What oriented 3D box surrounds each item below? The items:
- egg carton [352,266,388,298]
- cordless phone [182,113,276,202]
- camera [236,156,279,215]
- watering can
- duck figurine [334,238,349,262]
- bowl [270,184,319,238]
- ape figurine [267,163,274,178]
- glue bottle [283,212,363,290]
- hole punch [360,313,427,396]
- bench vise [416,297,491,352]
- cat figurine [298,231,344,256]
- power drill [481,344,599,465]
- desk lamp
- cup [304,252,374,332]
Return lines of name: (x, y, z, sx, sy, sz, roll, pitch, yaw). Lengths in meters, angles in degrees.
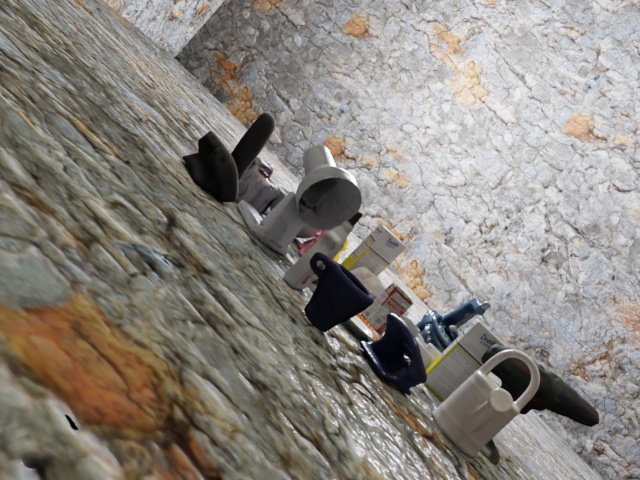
egg carton: (0.132, 0.133, 1.447, 0.151, 0.069, 0.107, 38, 8, -41)
cordless phone: (-0.162, -0.177, 1.096, 0.094, 0.185, 0.147, 37, 9, -46)
camera: (-0.138, -0.122, 1.270, 0.143, 0.100, 0.137, 47, 7, 28)
watering can: (0.298, 0.275, 0.988, 0.101, 0.194, 0.173, 43, 6, -8)
duck figurine: (0.036, 0.018, 1.518, 0.077, 0.086, 0.105, 48, 7, 31)
bowl: (-0.068, -0.057, 1.402, 0.167, 0.074, 0.167, 43, 6, -6)
ape figurine: (-0.150, -0.153, 1.436, 0.078, 0.092, 0.076, 43, 6, -7)
glue bottle: (0.011, 0.014, 0.990, 0.037, 0.173, 0.078, 45, 6, 11)
hole punch: (0.138, 0.194, 0.985, 0.101, 0.091, 0.108, 39, 8, -34)
bench vise: (0.321, 0.208, 1.455, 0.122, 0.219, 0.207, 40, 8, -34)
cat figurine: (0.012, 0.005, 1.308, 0.067, 0.117, 0.127, 42, 6, -12)
power drill: (0.381, 0.327, 1.110, 0.229, 0.208, 0.076, 46, 6, 17)
desk lamp: (-0.037, -0.077, 1.099, 0.118, 0.213, 0.202, 39, 8, -37)
cup: (0.012, 0.086, 0.884, 0.118, 0.095, 0.092, 44, 6, -2)
